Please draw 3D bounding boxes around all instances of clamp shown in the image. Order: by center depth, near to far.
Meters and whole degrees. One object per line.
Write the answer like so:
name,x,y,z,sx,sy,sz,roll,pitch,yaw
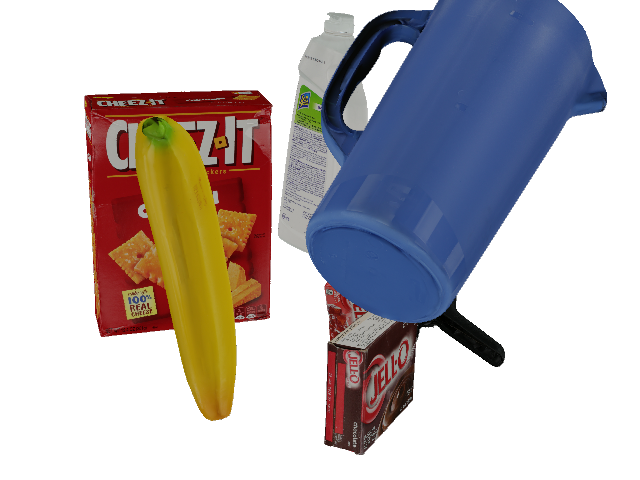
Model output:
clamp,0.122,0.077,1.121,0.120,0.171,0.039,3,-44,-11

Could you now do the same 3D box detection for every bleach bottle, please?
bleach bottle,0.013,-0.112,1.132,0.067,0.251,0.103,-12,26,-43

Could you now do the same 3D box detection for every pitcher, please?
pitcher,0.081,-0.068,0.757,0.149,0.242,0.145,-10,-52,50

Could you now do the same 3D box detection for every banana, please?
banana,-0.076,0.008,0.596,0.037,0.198,0.069,-4,32,9

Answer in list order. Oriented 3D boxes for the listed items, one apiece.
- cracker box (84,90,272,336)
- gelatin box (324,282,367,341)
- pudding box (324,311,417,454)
cracker box,-0.129,-0.026,0.984,0.164,0.214,0.072,-4,20,-16
gelatin box,0.047,0.091,1.322,0.073,0.089,0.030,5,28,19
pudding box,0.042,0.107,0.864,0.039,0.090,0.113,10,20,22
